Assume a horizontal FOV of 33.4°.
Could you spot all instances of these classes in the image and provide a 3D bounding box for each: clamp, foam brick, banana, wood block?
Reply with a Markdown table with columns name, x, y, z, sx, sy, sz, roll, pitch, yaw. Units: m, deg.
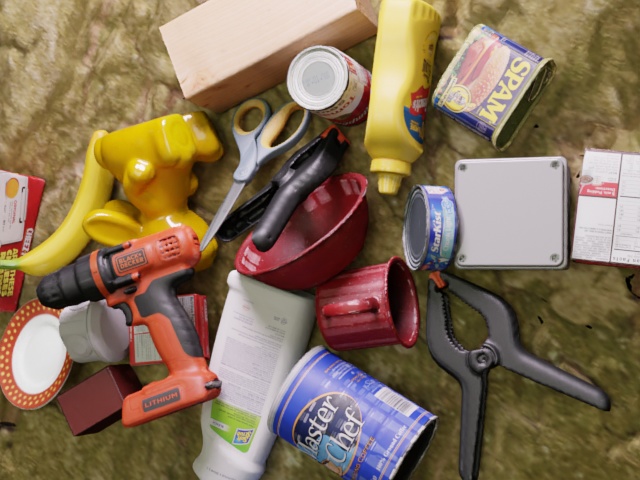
| name | x | y | z | sx | sy | sz | roll | pitch | yaw |
| --- | --- | --- | --- | --- | --- | --- | --- | --- | --- |
| clamp | -0.039 | -0.052 | 1.122 | 0.171 | 0.039 | 0.120 | -48 | 29 | -23 |
| clamp | 0.160 | 0.128 | 1.059 | 0.165 | 0.036 | 0.210 | -40 | 73 | 12 |
| foam brick | -0.243 | 0.178 | 1.190 | 0.078 | 0.053 | 0.051 | -31 | 76 | 14 |
| banana | -0.281 | -0.030 | 1.218 | 0.198 | 0.069 | 0.037 | -54 | 38 | -1 |
| wood block | -0.052 | -0.224 | 1.137 | 0.206 | 0.090 | 0.091 | -25 | 78 | 17 |

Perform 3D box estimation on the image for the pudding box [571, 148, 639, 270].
| name | x | y | z | sx | sy | sz | roll | pitch | yaw |
| --- | --- | --- | --- | --- | --- | --- | --- | --- | --- |
| pudding box | 0.293 | -0.029 | 1.025 | 0.090 | 0.039 | 0.113 | 7 | 90 | 19 |

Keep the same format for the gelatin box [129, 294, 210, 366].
| name | x | y | z | sx | sy | sz | roll | pitch | yaw |
| --- | --- | --- | --- | --- | --- | --- | --- | --- | --- |
| gelatin box | -0.167 | 0.100 | 1.182 | 0.089 | 0.030 | 0.073 | -7 | 82 | 18 |

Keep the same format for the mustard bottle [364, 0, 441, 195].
| name | x | y | z | sx | sy | sz | roll | pitch | yaw |
| --- | --- | --- | --- | --- | --- | --- | --- | --- | --- |
| mustard bottle | 0.080 | -0.141 | 1.079 | 0.058 | 0.096 | 0.191 | 7 | 88 | 19 |

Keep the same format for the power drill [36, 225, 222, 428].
| name | x | y | z | sx | sy | sz | roll | pitch | yaw |
| --- | --- | --- | --- | --- | --- | --- | --- | --- | --- |
| power drill | -0.191 | 0.094 | 1.104 | 0.184 | 0.057 | 0.188 | -20 | 83 | 11 |

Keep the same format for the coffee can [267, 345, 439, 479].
| name | x | y | z | sx | sy | sz | roll | pitch | yaw |
| --- | --- | --- | --- | --- | --- | --- | --- | --- | --- |
| coffee can | 0.033 | 0.184 | 1.065 | 0.140 | 0.102 | 0.103 | 30 | 96 | 19 |

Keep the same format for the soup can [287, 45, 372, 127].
| name | x | y | z | sx | sy | sz | roll | pitch | yaw |
| --- | --- | --- | --- | --- | --- | --- | --- | --- | --- |
| soup can | 0.015 | -0.158 | 1.100 | 0.069 | 0.102 | 0.068 | -1 | 87 | 20 |

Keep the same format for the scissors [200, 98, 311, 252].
| name | x | y | z | sx | sy | sz | roll | pitch | yaw |
| --- | --- | --- | --- | --- | --- | --- | --- | --- | --- |
| scissors | -0.090 | -0.081 | 1.139 | 0.096 | 0.016 | 0.201 | 32 | 72 | 32 |

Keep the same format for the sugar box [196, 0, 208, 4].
| name | x | y | z | sx | sy | sz | roll | pitch | yaw |
| --- | --- | --- | --- | --- | --- | --- | --- | --- | --- |
| sugar box | -0.128 | -0.359 | 1.181 | 0.093 | 0.048 | 0.176 | -27 | 63 | 16 |

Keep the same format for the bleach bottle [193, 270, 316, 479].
| name | x | y | z | sx | sy | sz | roll | pitch | yaw |
| --- | --- | --- | --- | --- | --- | --- | --- | --- | --- |
| bleach bottle | -0.084 | 0.165 | 1.131 | 0.103 | 0.068 | 0.251 | 20 | 95 | 21 |

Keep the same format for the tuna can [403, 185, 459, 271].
| name | x | y | z | sx | sy | sz | roll | pitch | yaw |
| --- | --- | --- | --- | --- | --- | --- | --- | --- | --- |
| tuna can | 0.110 | -0.012 | 1.063 | 0.033 | 0.086 | 0.086 | 2 | 86 | -11 |

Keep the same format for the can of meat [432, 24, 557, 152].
| name | x | y | z | sx | sy | sz | roll | pitch | yaw |
| --- | --- | --- | --- | --- | --- | --- | --- | --- | --- |
| can of meat | 0.172 | -0.154 | 1.069 | 0.084 | 0.057 | 0.102 | 35 | 97 | 22 |

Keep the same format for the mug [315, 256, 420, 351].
| name | x | y | z | sx | sy | sz | roll | pitch | yaw |
| --- | --- | --- | --- | --- | --- | --- | --- | --- | --- |
| mug | 0.042 | 0.068 | 1.067 | 0.082 | 0.117 | 0.093 | -10 | 87 | 23 |

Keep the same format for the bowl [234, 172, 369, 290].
| name | x | y | z | sx | sy | sz | roll | pitch | yaw |
| --- | --- | --- | --- | --- | --- | --- | --- | --- | --- |
| bowl | -0.007 | 0.001 | 1.090 | 0.162 | 0.162 | 0.055 | -30 | 111 | 15 |

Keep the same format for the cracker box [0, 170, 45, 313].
| name | x | y | z | sx | sy | sz | roll | pitch | yaw |
| --- | --- | --- | --- | --- | --- | --- | --- | --- | --- |
| cracker box | -0.410 | -0.008 | 1.180 | 0.072 | 0.213 | 0.164 | 13 | 89 | 22 |
